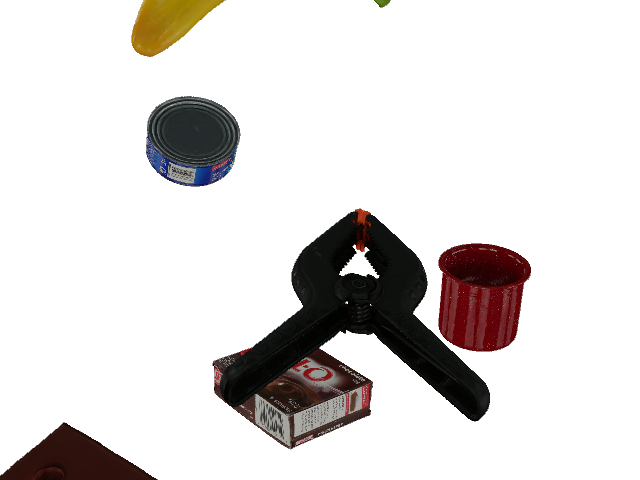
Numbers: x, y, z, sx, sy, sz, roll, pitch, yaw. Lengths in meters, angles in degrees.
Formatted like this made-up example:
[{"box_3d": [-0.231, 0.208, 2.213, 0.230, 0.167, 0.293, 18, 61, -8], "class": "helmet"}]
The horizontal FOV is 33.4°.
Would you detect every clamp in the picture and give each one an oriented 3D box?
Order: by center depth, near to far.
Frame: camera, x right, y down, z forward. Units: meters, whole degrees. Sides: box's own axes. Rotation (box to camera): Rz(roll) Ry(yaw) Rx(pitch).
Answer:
[{"box_3d": [0.035, 0.047, 0.721, 0.164, 0.036, 0.209, 8, 34, 7], "class": "clamp"}]

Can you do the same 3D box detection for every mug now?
[{"box_3d": [0.162, 0.054, 1.102, 0.093, 0.081, 0.117, -3, 28, -9], "class": "mug"}]

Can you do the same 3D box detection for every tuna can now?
[{"box_3d": [-0.119, -0.092, 0.992, 0.086, 0.086, 0.034, 0, -36, -14], "class": "tuna can"}]

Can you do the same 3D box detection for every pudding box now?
[{"box_3d": [-0.025, 0.125, 0.909, 0.089, 0.039, 0.114, -18, 31, -35], "class": "pudding box"}]

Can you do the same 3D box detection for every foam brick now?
[{"box_3d": [-0.096, 0.126, 0.450, 0.078, 0.051, 0.052, 23, 45, 29], "class": "foam brick"}]

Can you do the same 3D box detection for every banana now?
[{"box_3d": [-0.038, -0.168, 0.674, 0.197, 0.069, 0.037, -20, -11, -30], "class": "banana"}]
